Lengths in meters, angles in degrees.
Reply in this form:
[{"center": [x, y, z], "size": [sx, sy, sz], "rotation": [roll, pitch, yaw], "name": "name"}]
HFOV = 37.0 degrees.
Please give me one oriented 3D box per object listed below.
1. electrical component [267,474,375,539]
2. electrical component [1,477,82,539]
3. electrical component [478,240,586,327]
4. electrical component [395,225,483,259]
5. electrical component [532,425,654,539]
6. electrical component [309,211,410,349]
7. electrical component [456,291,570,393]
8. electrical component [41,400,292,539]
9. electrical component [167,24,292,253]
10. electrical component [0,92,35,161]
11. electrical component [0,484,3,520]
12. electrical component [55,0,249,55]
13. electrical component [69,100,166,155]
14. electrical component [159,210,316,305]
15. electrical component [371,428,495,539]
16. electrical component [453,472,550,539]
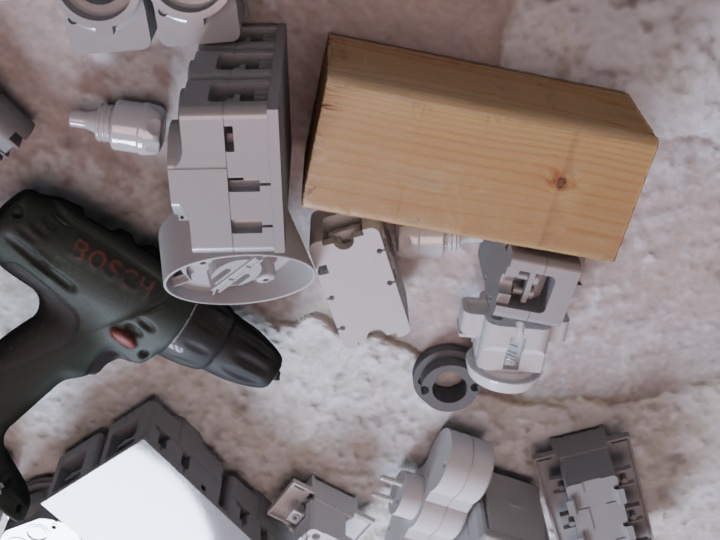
[{"center": [-0.032, 0.210, 0.879], "size": [0.081, 0.063, 0.042], "rotation": [30, 114, -17], "name": "electrical component"}, {"center": [-0.253, 0.214, 0.885], "size": [0.080, 0.051, 0.080], "rotation": [0, 120, -1], "name": "electrical component"}, {"center": [0.119, -0.006, 0.740], "size": [0.056, 0.089, 0.050], "rotation": [11, 120, -7], "name": "electrical component"}, {"center": [0.056, -0.025, 0.760], "size": [0.061, 0.035, 0.035], "rotation": [0, 120, -4], "name": "electrical component"}, {"center": [0.194, 0.196, 0.875], "size": [0.079, 0.063, 0.121], "rotation": [-16, 119, 8], "name": "electrical component"}, {"center": [0.000, 0.000, 0.761], "size": [0.050, 0.055, 0.089], "rotation": [-15, 120, 7], "name": "electrical component"}, {"center": [0.109, 0.054, 0.794], "size": [0.078, 0.058, 0.057], "rotation": [5, 117, -4], "name": "electrical component"}, {"center": [-0.148, 0.201, 0.873], "size": [0.105, 0.060, 0.186], "rotation": [-32, 116, 17], "name": "electrical component"}, {"center": [-0.076, -0.084, 0.656], "size": [0.062, 0.150, 0.089], "rotation": [-1, 120, -1], "name": "electrical component"}, {"center": [-0.244, -0.100, 0.709], "size": [0.040, 0.040, 0.046], "rotation": [-35, 121, 18], "name": "electrical component"}, {"center": [-0.318, 0.189, 0.867], "size": [0.059, 0.053, 0.095], "rotation": [20, 118, -12], "name": "electrical component"}, {"center": [-0.131, -0.225, 0.624], "size": [0.105, 0.060, 0.186], "rotation": [-5, 120, 2], "name": "electrical component"}, {"center": [-0.162, -0.096, 0.714], "size": [0.061, 0.035, 0.035], "rotation": [8, 120, -3], "name": "electrical component"}, {"center": [-0.085, -0.009, 0.720], "size": [0.099, 0.064, 0.099], "rotation": [-14, 153, -8], "name": "electrical component"}, {"center": [0.046, 0.184, 0.872], "size": [0.074, 0.052, 0.138], "rotation": [19, 119, -11], "name": "electrical component"}, {"center": [0.114, 0.213, 0.864], "size": [0.062, 0.096, 0.061], "rotation": [19, 118, -12], "name": "electrical component"}]
